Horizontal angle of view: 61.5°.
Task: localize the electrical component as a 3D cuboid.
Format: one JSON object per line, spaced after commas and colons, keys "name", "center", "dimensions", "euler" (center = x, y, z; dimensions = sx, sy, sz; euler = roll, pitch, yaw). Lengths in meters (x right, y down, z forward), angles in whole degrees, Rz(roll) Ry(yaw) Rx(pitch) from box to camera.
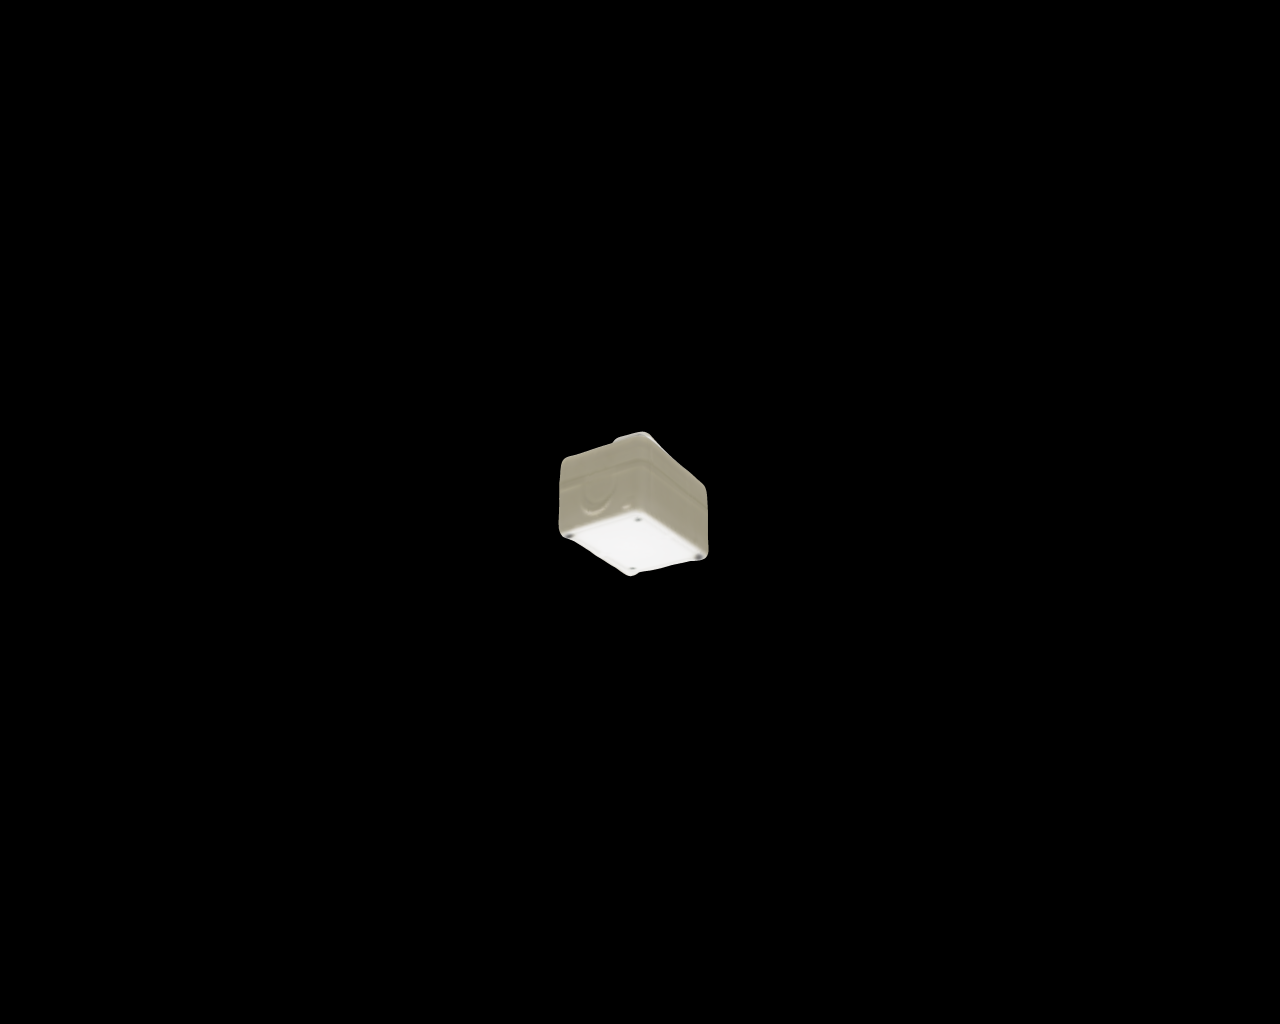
{"name": "electrical component", "center": [0.001, -0.003, 0.650], "dimensions": [0.061, 0.061, 0.096], "euler": [-16, -31, 28]}
